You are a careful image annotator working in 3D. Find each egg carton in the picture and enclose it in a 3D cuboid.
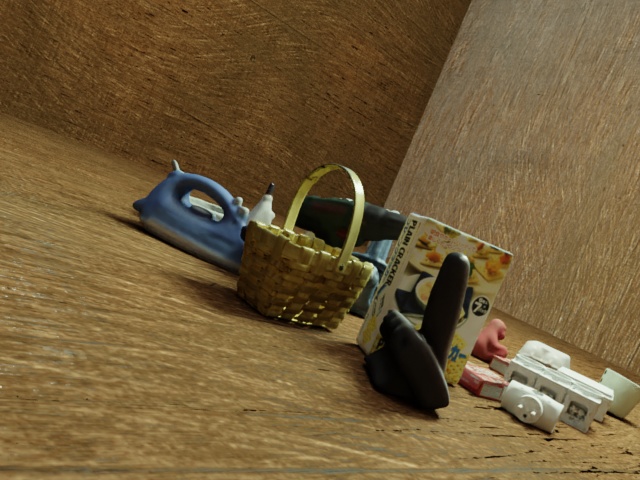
[{"bbox_3d":[0.516,0.281,1.322,0.107,0.069,0.151,25,4,29],"label":"egg carton"}]

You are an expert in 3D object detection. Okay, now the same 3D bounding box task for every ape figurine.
[{"bbox_3d":[0.366,0.213,1.218,0.076,0.092,0.078,23,4,-3],"label":"ape figurine"}]

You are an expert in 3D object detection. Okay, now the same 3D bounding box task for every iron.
[{"bbox_3d":[-0.212,-0.047,1.064,0.257,0.141,0.119,24,4,20],"label":"iron"}]

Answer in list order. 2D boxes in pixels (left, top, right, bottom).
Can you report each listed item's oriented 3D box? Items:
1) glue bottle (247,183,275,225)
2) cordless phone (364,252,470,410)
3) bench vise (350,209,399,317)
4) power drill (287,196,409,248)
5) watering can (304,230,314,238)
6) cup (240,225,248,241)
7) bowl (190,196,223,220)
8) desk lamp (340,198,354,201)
[{"bbox_3d":[-0.132,-0.042,1.238,0.078,0.173,0.037,19,5,-44],"label":"glue bottle"},{"bbox_3d":[0.134,0.100,0.709,0.094,0.185,0.147,22,4,-10],"label":"cordless phone"},{"bbox_3d":[0.121,0.044,1.161,0.121,0.220,0.207,22,4,-9],"label":"bench vise"},{"bbox_3d":[0.030,0.025,0.980,0.228,0.208,0.076,24,4,25],"label":"power drill"},{"bbox_3d":[0.010,0.004,1.270,0.101,0.194,0.172,21,4,-19],"label":"watering can"},{"bbox_3d":[-0.096,0.031,1.012,0.118,0.095,0.091,22,4,-18],"label":"cup"},{"bbox_3d":[-0.262,-0.044,1.246,0.167,0.075,0.167,23,4,-1],"label":"bowl"},{"bbox_3d":[0.050,-0.002,1.443,0.118,0.213,0.203,23,4,7],"label":"desk lamp"}]
